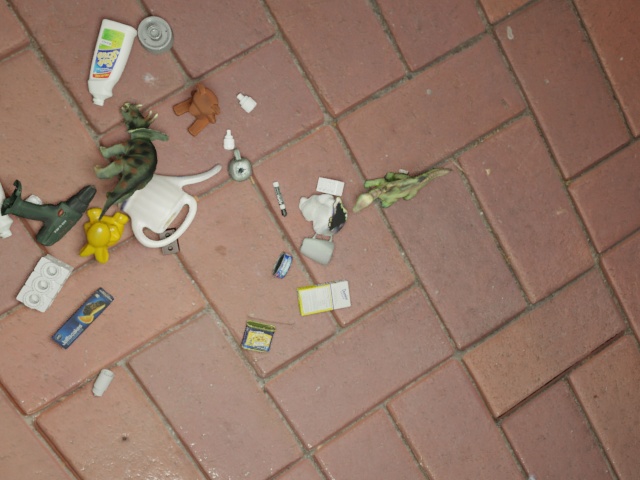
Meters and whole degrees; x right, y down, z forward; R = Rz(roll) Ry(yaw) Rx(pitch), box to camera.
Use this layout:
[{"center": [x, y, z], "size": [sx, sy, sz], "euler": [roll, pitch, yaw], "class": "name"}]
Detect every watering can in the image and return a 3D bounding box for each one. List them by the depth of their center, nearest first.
[{"center": [-0.481, -0.145, 1.621], "size": [0.224, 0.103, 0.352], "euler": [33, 71, -6], "class": "watering can"}]

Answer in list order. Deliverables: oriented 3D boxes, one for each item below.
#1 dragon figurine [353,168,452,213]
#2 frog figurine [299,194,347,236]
[{"center": [0.289, -0.180, 1.706], "size": [0.411, 0.243, 0.122], "euler": [-21, 96, -7], "class": "dragon figurine"}, {"center": [0.005, -0.086, 1.718], "size": [0.123, 0.160, 0.137], "euler": [2, 95, -50], "class": "frog figurine"}]
